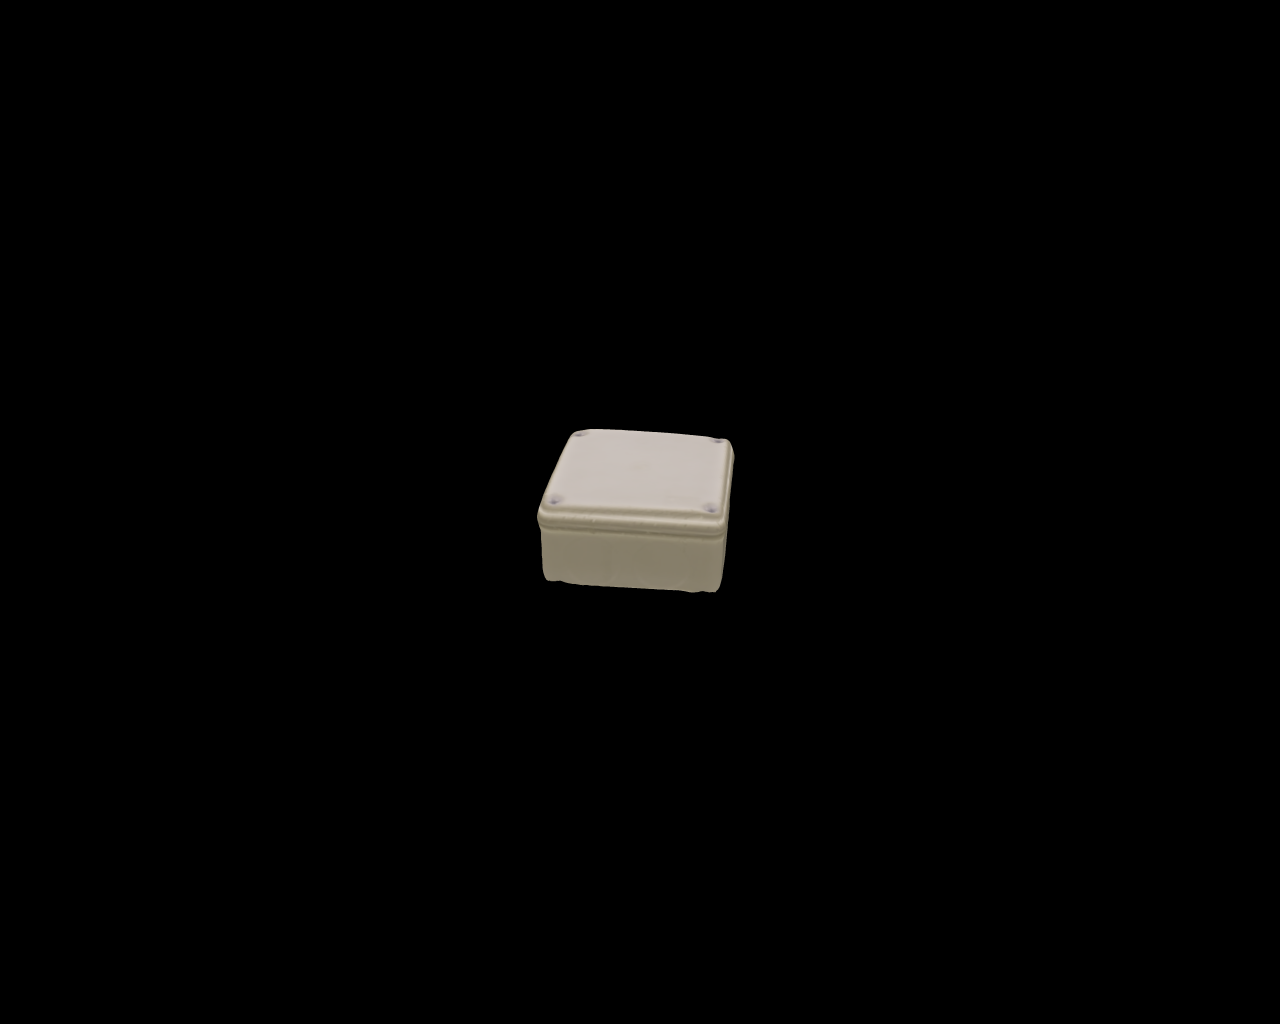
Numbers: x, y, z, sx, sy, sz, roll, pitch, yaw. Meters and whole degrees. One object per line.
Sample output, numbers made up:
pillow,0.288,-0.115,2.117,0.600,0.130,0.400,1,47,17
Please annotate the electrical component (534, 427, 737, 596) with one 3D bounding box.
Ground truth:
electrical component,0.001,-0.003,0.650,0.109,0.056,0.109,4,30,7
